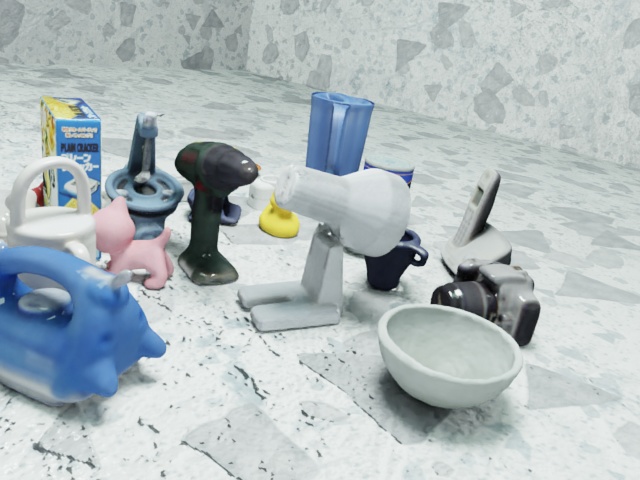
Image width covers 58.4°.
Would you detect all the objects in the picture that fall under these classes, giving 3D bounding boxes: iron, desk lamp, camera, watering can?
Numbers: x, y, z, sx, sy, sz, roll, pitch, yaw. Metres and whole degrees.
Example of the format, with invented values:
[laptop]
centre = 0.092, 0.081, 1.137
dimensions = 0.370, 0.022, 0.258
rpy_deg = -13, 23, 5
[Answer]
[iron]
centre = -0.293, 0.065, 0.599
dimensions = 0.257, 0.141, 0.119
rpy_deg = 15, 22, 16
[desk lamp]
centre = 0.007, 0.003, 0.776
dimensions = 0.204, 0.213, 0.117
rpy_deg = -3, 24, -28
[camera]
centre = 0.227, 0.078, 0.828
dimensions = 0.137, 0.101, 0.143
rpy_deg = 1, 23, -20
[watering can]
centre = -0.332, -0.009, 0.698
dimensions = 0.172, 0.194, 0.101
rpy_deg = 15, 22, 16

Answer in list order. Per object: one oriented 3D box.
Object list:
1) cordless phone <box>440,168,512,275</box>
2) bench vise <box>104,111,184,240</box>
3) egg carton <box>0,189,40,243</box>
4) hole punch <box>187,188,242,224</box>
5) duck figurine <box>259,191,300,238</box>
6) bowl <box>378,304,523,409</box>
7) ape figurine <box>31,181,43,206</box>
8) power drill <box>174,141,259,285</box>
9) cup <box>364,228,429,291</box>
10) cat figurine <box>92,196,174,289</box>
[cordless phone]
centre = 0.282, -0.023, 0.989
dimensions = 0.094, 0.185, 0.147
rpy_deg = 4, 22, -11
[bench vise]
centre = -0.302, -0.111, 0.932
dimensions = 0.122, 0.220, 0.206
rpy_deg = -12, 30, -42
[egg carton]
centre = -0.489, -0.030, 0.858
dimensions = 0.107, 0.069, 0.150
rpy_deg = 3, 22, -14
[hole punch]
centre = -0.198, -0.087, 1.087
dimensions = 0.101, 0.091, 0.108
rpy_deg = 7, 22, -6
[duck figurine]
centre = -0.074, -0.061, 1.080
dimensions = 0.078, 0.086, 0.104
rpy_deg = 1, 23, -20
[bowl]
centre = 0.143, 0.144, 0.665
dimensions = 0.167, 0.075, 0.167
rpy_deg = 8, 21, -3
[ape figurine]
centre = -0.455, -0.087, 0.984
dimensions = 0.077, 0.092, 0.076
rpy_deg = 10, 21, 3
[power drill]
centre = -0.156, -0.046, 0.842
dimensions = 0.076, 0.208, 0.228
rpy_deg = -6, 26, -32
[cup]
centre = 0.117, 0.035, 0.900
dimensions = 0.092, 0.095, 0.117
rpy_deg = -12, 30, -42
[cat figurine]
centre = -0.271, 0.000, 0.805
dimensions = 0.128, 0.118, 0.067
rpy_deg = 6, 22, -6
